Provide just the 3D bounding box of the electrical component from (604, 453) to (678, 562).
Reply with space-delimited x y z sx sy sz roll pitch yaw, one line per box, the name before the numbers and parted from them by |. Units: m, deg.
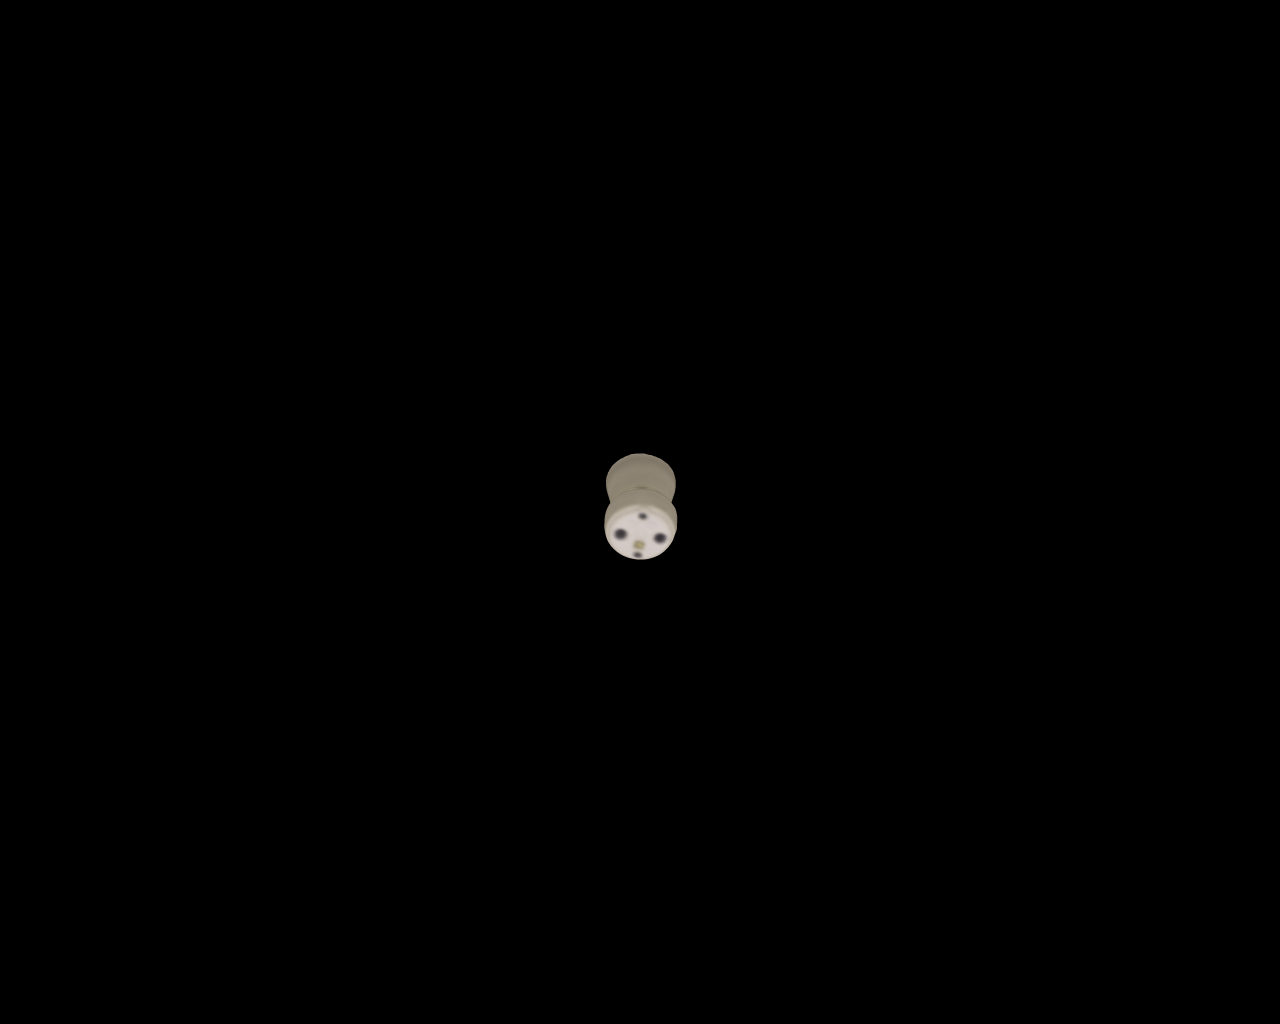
electrical component | 0.001 -0.003 0.650 0.045 0.044 0.055 0 38 0
